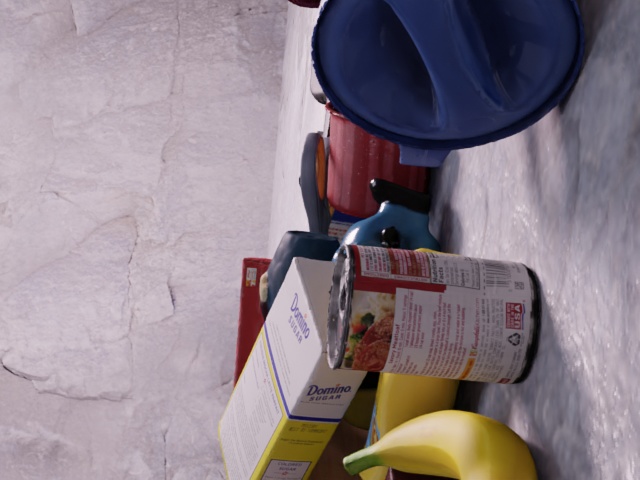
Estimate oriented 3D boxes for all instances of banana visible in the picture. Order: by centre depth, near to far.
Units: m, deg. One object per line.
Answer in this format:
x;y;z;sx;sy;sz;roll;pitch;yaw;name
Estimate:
0.073;0.120;0.561;0.037;0.069;0.198;53;165;-6;banana

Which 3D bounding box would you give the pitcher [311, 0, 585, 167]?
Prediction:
0.068;-0.170;0.605;0.149;0.144;0.242;-29;38;33;pitcher

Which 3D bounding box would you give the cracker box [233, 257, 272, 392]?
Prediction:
-0.028;0.104;1.174;0.213;0.072;0.164;9;-95;-76;cracker box

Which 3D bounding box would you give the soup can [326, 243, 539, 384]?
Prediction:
0.059;0.040;0.574;0.068;0.102;0.068;-175;91;-84;soup can

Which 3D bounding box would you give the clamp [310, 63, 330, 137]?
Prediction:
0.034;-0.174;1.046;0.165;0.036;0.210;-56;24;23;clamp

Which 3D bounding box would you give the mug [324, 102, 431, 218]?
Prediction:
0.044;-0.069;0.862;0.117;0.093;0.081;-138;47;-62;mug

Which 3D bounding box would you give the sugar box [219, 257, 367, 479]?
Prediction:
-0.021;0.108;0.750;0.176;0.048;0.093;-62;30;34;sugar box

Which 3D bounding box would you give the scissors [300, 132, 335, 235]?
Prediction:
-0.006;0.001;0.865;0.096;0.016;0.201;59;-145;-64;scissors

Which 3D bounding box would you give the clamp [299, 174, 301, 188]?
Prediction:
0.009;-0.006;1.119;0.171;0.039;0.120;22;-110;-76;clamp

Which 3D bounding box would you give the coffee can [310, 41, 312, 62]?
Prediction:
0.051;-0.185;0.858;0.140;0.102;0.103;110;165;-67;coffee can

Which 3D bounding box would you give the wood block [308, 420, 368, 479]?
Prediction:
0.024;0.228;0.780;0.206;0.090;0.091;-94;12;-56;wood block

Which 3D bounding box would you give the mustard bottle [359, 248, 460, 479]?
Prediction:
0.060;0.109;0.692;0.096;0.058;0.192;-73;-7;-65;mustard bottle

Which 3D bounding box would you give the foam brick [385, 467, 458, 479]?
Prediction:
0.062;0.183;0.648;0.051;0.053;0.078;-93;12;-58;foam brick

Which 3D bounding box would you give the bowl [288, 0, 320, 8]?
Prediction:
0.027;-0.262;0.870;0.055;0.162;0.162;61;162;16;bowl
